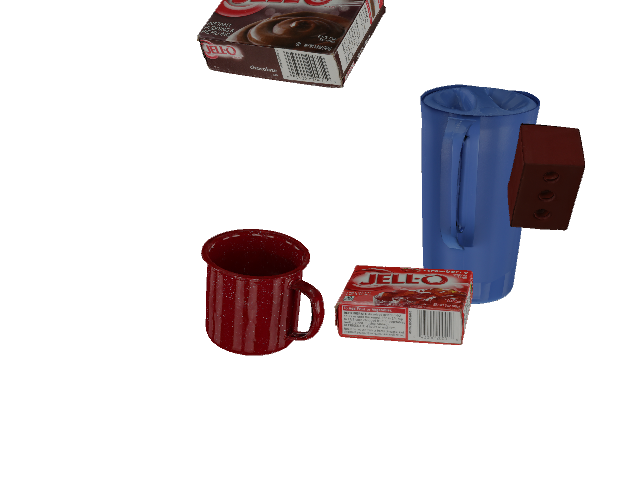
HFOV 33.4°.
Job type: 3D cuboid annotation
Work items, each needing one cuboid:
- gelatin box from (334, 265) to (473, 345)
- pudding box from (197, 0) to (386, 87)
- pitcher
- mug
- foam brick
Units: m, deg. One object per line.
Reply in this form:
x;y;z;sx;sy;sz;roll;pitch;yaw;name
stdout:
0.061;0.044;0.758;0.089;0.030;0.073;3;20;13;gelatin box
-0.020;-0.159;0.781;0.114;0.090;0.039;13;-34;21;pudding box
0.173;-0.050;1.232;0.149;0.243;0.145;-9;24;-21;pitcher
-0.048;0.050;0.921;0.117;0.081;0.093;18;29;25;mug
0.195;-0.055;0.930;0.053;0.051;0.078;4;-45;2;foam brick
